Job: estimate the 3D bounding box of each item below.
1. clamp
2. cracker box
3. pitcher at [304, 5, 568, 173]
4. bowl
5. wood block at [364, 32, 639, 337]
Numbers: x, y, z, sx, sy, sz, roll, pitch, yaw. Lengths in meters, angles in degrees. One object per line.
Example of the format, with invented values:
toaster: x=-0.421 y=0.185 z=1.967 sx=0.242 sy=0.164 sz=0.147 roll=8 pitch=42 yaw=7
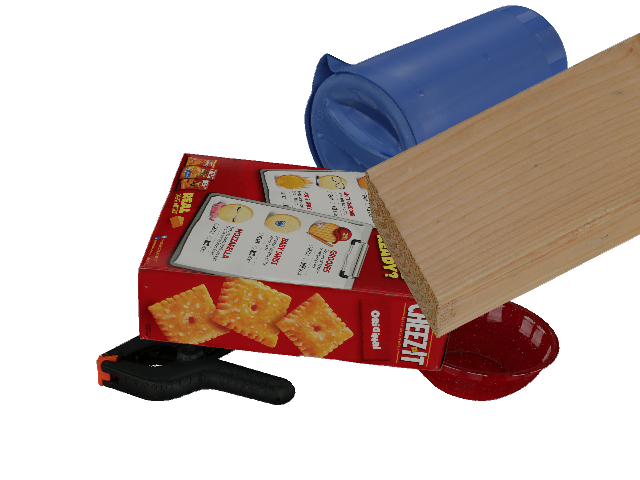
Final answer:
clamp: x=-0.110 y=0.102 z=0.951 sx=0.171 sy=0.039 sz=0.120 roll=3 pitch=26 yaw=-5
cracker box: x=-0.013 y=0.013 z=0.787 sx=0.213 sy=0.072 sz=0.164 roll=7 pitch=33 yaw=1
pitcher: x=0.118 y=-0.117 z=0.959 sx=0.242 sy=0.149 sz=0.145 roll=-31 pitch=40 yaw=-35
bowl: x=0.153 y=0.112 z=1.064 sx=0.162 sy=0.055 sz=0.162 roll=5 pitch=26 yaw=-2
wood block: x=0.139 y=-0.036 z=0.635 sx=0.206 sy=0.091 sz=0.090 roll=-27 pitch=-19 yaw=-3
